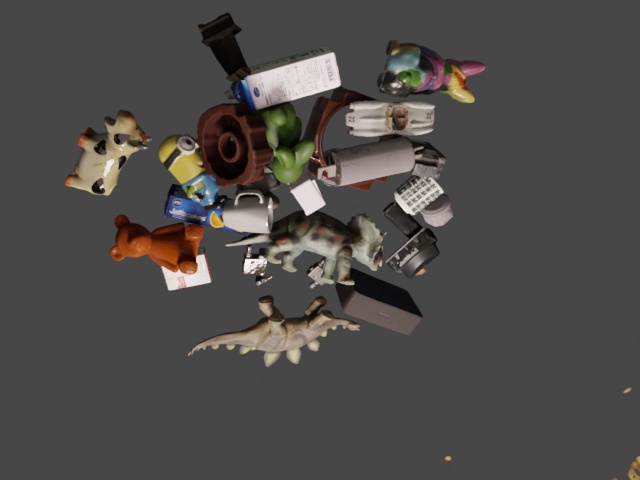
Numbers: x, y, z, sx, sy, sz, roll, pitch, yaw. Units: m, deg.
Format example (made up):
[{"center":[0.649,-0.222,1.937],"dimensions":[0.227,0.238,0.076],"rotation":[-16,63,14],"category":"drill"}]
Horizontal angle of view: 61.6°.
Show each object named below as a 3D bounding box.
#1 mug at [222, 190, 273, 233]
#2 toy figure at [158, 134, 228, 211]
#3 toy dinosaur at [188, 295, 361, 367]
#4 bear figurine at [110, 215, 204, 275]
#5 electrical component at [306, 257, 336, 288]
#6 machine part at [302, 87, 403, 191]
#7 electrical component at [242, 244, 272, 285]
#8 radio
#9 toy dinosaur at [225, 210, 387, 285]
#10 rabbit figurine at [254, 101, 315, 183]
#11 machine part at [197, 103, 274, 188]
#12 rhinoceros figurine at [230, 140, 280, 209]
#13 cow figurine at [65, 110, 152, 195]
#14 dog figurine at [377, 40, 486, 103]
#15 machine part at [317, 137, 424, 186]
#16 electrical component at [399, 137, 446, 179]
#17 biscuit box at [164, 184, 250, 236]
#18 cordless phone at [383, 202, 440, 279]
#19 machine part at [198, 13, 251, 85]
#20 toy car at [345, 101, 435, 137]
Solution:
[{"center":[-0.163,-0.064,1.191],"dimensions":[0.107,0.081,0.109],"rotation":[-1,139,4],"category":"mug"},{"center":[-0.277,-0.145,1.166],"dimensions":[0.089,0.082,0.180],"rotation":[-29,109,-2],"category":"toy figure"},{"center":[-0.122,0.255,1.467],"dimensions":[0.472,0.105,0.198],"rotation":[0,125,-9],"category":"toy dinosaur"},{"center":[-0.375,0.006,1.226],"dimensions":[0.196,0.132,0.120],"rotation":[13,85,-19],"category":"bear figurine"},{"center":[-0.004,0.089,1.438],"dimensions":[0.094,0.021,0.063],"rotation":[-43,121,15],"category":"electrical component"},{"center":[0.072,-0.222,1.195],"dimensions":[0.201,0.087,0.201],"rotation":[15,103,-23],"category":"machine part"},{"center":[-0.158,0.064,1.369],"dimensions":[0.078,0.045,0.102],"rotation":[6,120,-19],"category":"electrical component"},{"center":[0.157,0.164,1.460],"dimensions":[0.229,0.131,0.073],"rotation":[24,113,-26],"category":"radio"},{"center":[-0.009,-0.005,1.321],"dimensions":[0.405,0.131,0.192],"rotation":[20,76,-12],"category":"toy dinosaur"},{"center":[-0.071,-0.202,1.143],"dimensions":[0.121,0.159,0.170],"rotation":[-26,112,-21],"category":"rabbit figurine"},{"center":[-0.175,-0.193,1.094],"dimensions":[0.056,0.180,0.179],"rotation":[-23,136,-49],"category":"machine part"},{"center":[-0.159,-0.141,1.223],"dimensions":[0.112,0.073,0.190],"rotation":[-42,121,12],"category":"rhinoceros figurine"},{"center":[-0.437,-0.181,1.123],"dimensions":[0.127,0.086,0.194],"rotation":[23,111,-19],"category":"cow figurine"},{"center":[0.239,-0.349,1.137],"dimensions":[0.219,0.192,0.108],"rotation":[10,113,-2],"category":"dog figurine"},{"center":[0.109,-0.167,1.136],"dimensions":[0.243,0.079,0.079],"rotation":[-12,124,-14],"category":"machine part"},{"center":[0.223,-0.190,1.252],"dimensions":[0.115,0.134,0.058],"rotation":[6,119,-15],"category":"electrical component"},{"center":[-0.256,-0.069,1.252],"dimensions":[0.202,0.059,0.062],"rotation":[13,117,-21],"category":"biscuit box"},{"center":[0.211,-0.002,1.414],"dimensions":[0.146,0.089,0.184],"rotation":[-43,110,14],"category":"cordless phone"},{"center":[-0.182,-0.375,1.054],"dimensions":[0.084,0.039,0.139],"rotation":[-22,83,-5],"category":"machine part"},{"center":[0.149,-0.257,1.132],"dimensions":[0.202,0.056,0.073],"rotation":[-5,108,-18],"category":"toy car"}]
